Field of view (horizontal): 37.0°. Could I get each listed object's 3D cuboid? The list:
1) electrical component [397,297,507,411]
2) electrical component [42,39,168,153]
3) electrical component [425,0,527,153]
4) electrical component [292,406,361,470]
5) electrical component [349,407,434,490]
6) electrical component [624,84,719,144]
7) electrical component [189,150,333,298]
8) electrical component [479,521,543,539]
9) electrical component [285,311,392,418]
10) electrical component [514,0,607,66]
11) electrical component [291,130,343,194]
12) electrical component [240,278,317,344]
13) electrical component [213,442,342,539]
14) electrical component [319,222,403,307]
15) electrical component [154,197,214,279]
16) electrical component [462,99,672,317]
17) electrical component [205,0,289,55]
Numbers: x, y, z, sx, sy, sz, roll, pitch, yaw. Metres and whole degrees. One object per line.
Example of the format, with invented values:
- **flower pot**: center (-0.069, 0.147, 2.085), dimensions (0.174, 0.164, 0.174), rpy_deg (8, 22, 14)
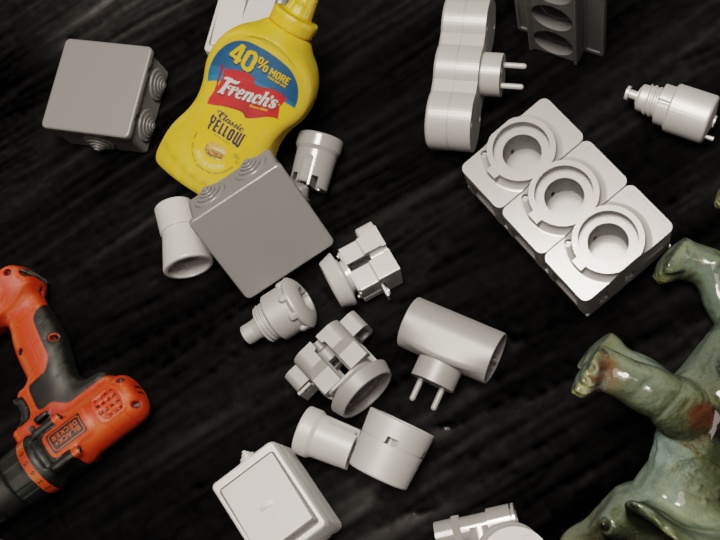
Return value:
- **electrical component**: center (0.066, 0.072, 0.855), dimensions (0.077, 0.043, 0.079), rpy_deg (23, 81, 18)
- **electrical component**: center (-0.231, -0.158, 0.985), dimensions (0.100, 0.048, 0.099), rpy_deg (9, 77, 15)
- **electrical component**: center (0.103, -0.165, 0.907), dimensions (0.074, 0.052, 0.138), rpy_deg (7, 76, 15)
- **electrical component**: center (-0.026, 0.136, 0.862), dimensions (0.046, 0.040, 0.040), rpy_deg (20, 80, 13)
- **electrical component**: center (0.024, 0.140, 0.841), dimensions (0.055, 0.055, 0.047), rpy_deg (24, 85, 18)
- **electrical component**: center (0.253, -0.131, 0.869), dimensions (0.078, 0.040, 0.040), rpy_deg (23, 81, 18)
- **electrical component**: center (-0.084, -0.040, 0.896), dimensions (0.100, 0.099, 0.048), rpy_deg (-33, 30, 3)
- **electrical component**: center (0.134, 0.245, 0.761), dimensions (0.052, 0.073, 0.138), rpy_deg (-32, 83, -2)
- **electrical component**: center (-0.012, 0.081, 0.865), dimensions (0.078, 0.058, 0.057), rpy_deg (-44, 67, -1)
- **electrical component**: center (0.167, -0.228, 0.873), dimensions (0.079, 0.121, 0.063), rpy_deg (23, 78, 18)
- **electrical component**: center (-0.039, -0.093, 0.928), dimensions (0.040, 0.040, 0.046), rpy_deg (13, 83, 16)
- **electrical component**: center (-0.070, 0.039, 0.897), dimensions (0.062, 0.048, 0.048), rpy_deg (-32, 70, 12)
- **electrical component**: center (-0.070, 0.181, 0.848), dimensions (0.062, 0.061, 0.096), rpy_deg (-37, 70, 1)
- **electrical component**: center (0.000, 0.000, 0.890), dimensions (0.055, 0.048, 0.066), rpy_deg (-28, 70, -4)
- **electrical component**: center (-0.156, -0.031, 0.938), dimensions (0.044, 0.044, 0.065), rpy_deg (-21, 67, 7)
- **electrical component**: center (0.164, -0.051, 0.856), dimensions (0.089, 0.061, 0.150), rpy_deg (-40, 70, 0)
- **electrical component**: center (-0.097, -0.212, 0.962), dimensions (0.062, 0.061, 0.096), rpy_deg (10, 78, 16)
